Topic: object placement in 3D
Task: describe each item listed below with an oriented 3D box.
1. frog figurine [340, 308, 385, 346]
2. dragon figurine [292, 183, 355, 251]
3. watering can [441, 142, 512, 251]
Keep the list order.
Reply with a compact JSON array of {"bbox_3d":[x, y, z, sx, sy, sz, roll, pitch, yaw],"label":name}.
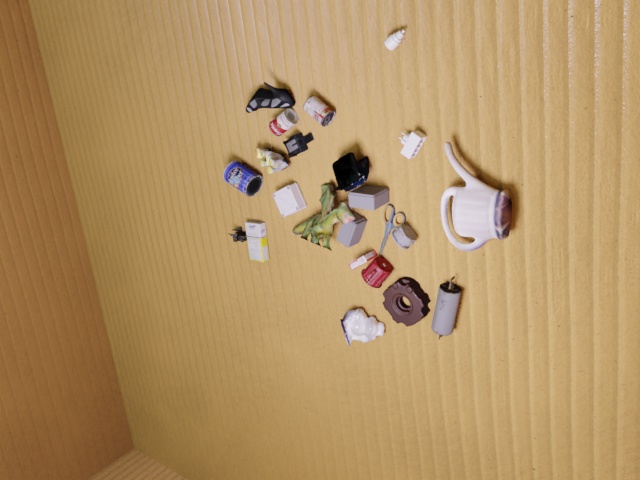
[{"bbox_3d":[0.168,0.330,2.002,0.159,0.137,0.123,-14,-1,5],"label":"frog figurine"},{"bbox_3d":[0.006,-0.099,1.961,0.121,0.242,0.413,19,2,-30],"label":"dragon figurine"},{"bbox_3d":[0.472,-0.126,1.571,0.224,0.343,0.105,6,20,37],"label":"watering can"}]
